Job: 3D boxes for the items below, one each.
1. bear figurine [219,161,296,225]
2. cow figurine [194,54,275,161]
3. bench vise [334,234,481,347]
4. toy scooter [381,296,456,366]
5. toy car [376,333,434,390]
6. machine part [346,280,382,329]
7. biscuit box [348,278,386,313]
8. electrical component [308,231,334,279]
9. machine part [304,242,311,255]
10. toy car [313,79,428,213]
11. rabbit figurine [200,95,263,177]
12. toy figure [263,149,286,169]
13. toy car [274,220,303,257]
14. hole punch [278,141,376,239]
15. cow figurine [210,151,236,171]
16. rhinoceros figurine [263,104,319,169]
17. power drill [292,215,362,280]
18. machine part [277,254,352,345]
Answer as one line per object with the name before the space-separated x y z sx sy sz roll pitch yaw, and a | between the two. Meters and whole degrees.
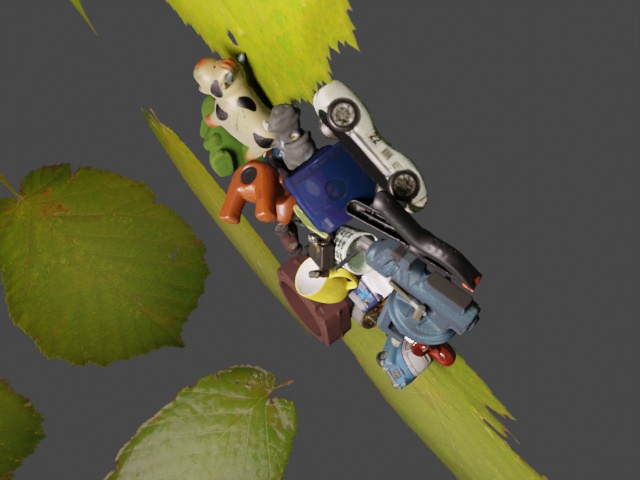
bear figurine | -0.091 -0.072 1.042 0.120 0.132 0.195 -1 162 26
cow figurine | -0.141 -0.237 0.942 0.127 0.085 0.194 -22 124 42
bench vise | 0.136 0.097 0.874 0.224 0.129 0.240 28 143 11
toy scooter | 0.180 0.171 1.025 0.184 0.075 0.135 43 -171 23
toy car | 0.194 0.242 1.157 0.109 0.103 0.161 58 -149 -6
machine part | 0.081 0.146 1.342 0.243 0.079 0.079 37 162 46
biscuit box | 0.111 0.104 1.150 0.059 0.063 0.202 48 167 8
electrical component | -0.003 0.023 1.014 0.078 0.045 0.102 -130 35 -48
machine part | -0.009 0.047 1.451 0.084 0.039 0.139 44 165 3
toy car | 0.066 -0.115 0.691 0.201 0.056 0.073 48 173 -5
rabbit figurine | -0.207 -0.244 1.191 0.159 0.121 0.170 -140 33 -63
toy figure | -0.080 -0.159 1.066 0.064 0.057 0.154 13 170 -11
toy car | -0.082 -0.045 1.321 0.089 0.053 0.202 57 -169 -35
hole punch | 0.022 -0.083 0.820 0.142 0.116 0.092 53 159 -16
cow figurine | -0.204 -0.214 1.308 0.167 0.068 0.098 45 161 15
rhinoceros figurine | -0.032 -0.149 0.913 0.112 0.073 0.190 54 174 35
power drill | -0.002 -0.004 1.191 0.232 0.086 0.207 30 153 52
machine part | -0.017 0.148 1.330 0.201 0.087 0.201 44 161 31
